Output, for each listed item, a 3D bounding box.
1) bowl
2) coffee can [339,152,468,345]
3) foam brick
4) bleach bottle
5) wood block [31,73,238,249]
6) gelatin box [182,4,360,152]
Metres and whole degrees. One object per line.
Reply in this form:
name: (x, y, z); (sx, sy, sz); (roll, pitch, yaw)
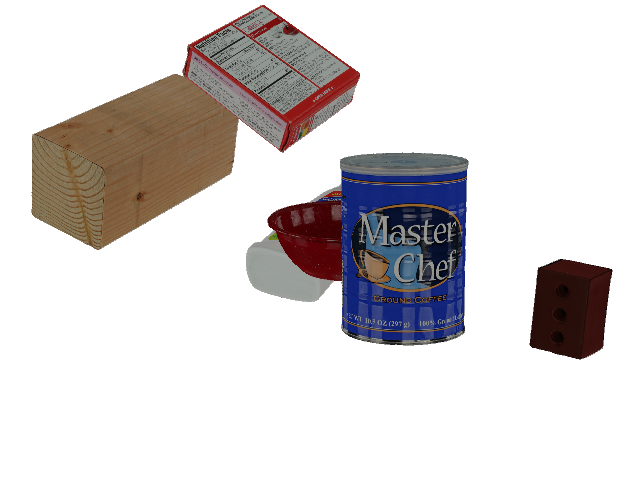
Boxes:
bowl: (0.026, 0.003, 1.108); (0.162, 0.055, 0.162); (-1, 16, 0)
coffee can: (0.067, 0.004, 0.865); (0.103, 0.140, 0.103); (-1, 11, 0)
foam brick: (0.227, 0.062, 0.969); (0.053, 0.078, 0.051); (13, 18, 35)
bleach bottle: (0.011, -0.020, 1.329); (0.103, 0.068, 0.250); (13, 36, 23)
wood block: (-0.178, -0.084, 1.054); (0.090, 0.091, 0.205); (26, 35, 22)
gelatin box: (-0.032, -0.106, 0.685); (0.089, 0.030, 0.073); (38, 51, 16)
